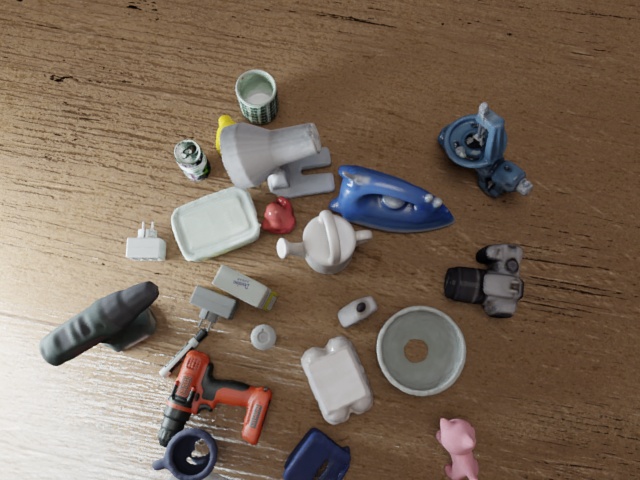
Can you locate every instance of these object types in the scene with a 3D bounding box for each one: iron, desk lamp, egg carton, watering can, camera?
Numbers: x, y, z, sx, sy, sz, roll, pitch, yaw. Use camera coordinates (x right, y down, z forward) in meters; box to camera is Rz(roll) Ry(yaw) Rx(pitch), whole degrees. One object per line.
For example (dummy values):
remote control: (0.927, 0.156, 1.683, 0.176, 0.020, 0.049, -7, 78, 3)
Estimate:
iron: (0.152, -0.084, 1.118, 0.258, 0.141, 0.119, 13, 79, 2)
desk lamp: (-0.075, -0.157, 1.093, 0.203, 0.213, 0.118, -9, 79, -2)
egg carton: (0.034, 0.265, 1.086, 0.107, 0.069, 0.150, -24, 80, -5)
watering can: (0.010, 0.006, 1.072, 0.173, 0.194, 0.101, -32, 81, -6)
camera: (0.317, 0.073, 1.110, 0.137, 0.101, 0.143, 7, 79, 1)

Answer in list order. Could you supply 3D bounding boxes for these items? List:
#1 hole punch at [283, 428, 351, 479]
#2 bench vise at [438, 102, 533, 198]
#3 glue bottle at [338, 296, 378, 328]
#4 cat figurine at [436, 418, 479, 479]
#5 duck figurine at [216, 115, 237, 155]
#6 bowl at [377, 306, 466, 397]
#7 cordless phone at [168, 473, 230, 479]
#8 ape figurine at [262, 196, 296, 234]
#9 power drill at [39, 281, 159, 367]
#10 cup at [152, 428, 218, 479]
hole punch: (-0.002, 0.411, 1.046, 0.101, 0.091, 0.109, 36, 81, 6)
bench vise: (0.336, -0.181, 1.100, 0.207, 0.220, 0.121, 26, 80, 5)
glue bottle: (0.073, 0.129, 1.060, 0.078, 0.173, 0.037, -28, 80, -5)
cat figurine: (0.257, 0.379, 1.042, 0.067, 0.118, 0.128, -16, 79, -3)
duck figurine: (-0.177, -0.206, 1.167, 0.077, 0.086, 0.104, -23, 80, -5)
bowl: (0.188, 0.211, 1.095, 0.167, 0.075, 0.167, 0, 79, -1)
cordless phone: (-0.213, 0.464, 0.985, 0.147, 0.185, 0.094, 15, 79, 3)
ape figurine: (-0.085, -0.050, 1.134, 0.078, 0.092, 0.076, -39, 82, -7)
power drill: (-0.372, 0.149, 1.033, 0.230, 0.208, 0.075, -30, 80, -6)
cup: (-0.238, 0.391, 1.045, 0.118, 0.095, 0.091, -17, 79, -4)
